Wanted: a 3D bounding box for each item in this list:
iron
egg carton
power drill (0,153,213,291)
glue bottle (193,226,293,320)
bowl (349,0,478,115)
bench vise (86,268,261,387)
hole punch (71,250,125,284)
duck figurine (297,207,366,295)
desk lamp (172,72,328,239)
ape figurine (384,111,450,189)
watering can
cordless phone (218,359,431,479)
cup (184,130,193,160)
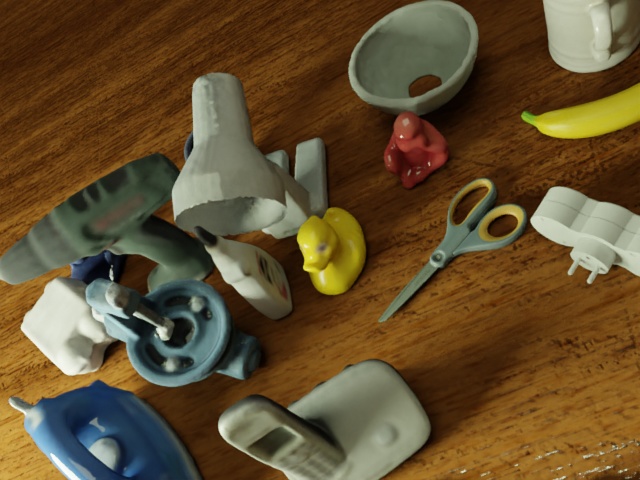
[{"bbox_3d":[-0.231,0.245,0.623,0.257,0.142,0.119,24,77,36],"label":"iron"},{"bbox_3d":[-0.345,0.117,0.801,0.149,0.070,0.107,24,77,35],"label":"egg carton"},{"bbox_3d":[-0.240,0.006,0.718,0.229,0.209,0.075,-44,52,0],"label":"power drill"},{"bbox_3d":[-0.089,0.029,0.648,0.037,0.174,0.078,-29,54,11],"label":"glue bottle"},{"bbox_3d":[0.125,-0.219,0.733,0.167,0.075,0.167,-13,59,22],"label":"bowl"},{"bbox_3d":[-0.198,0.100,0.637,0.207,0.220,0.121,-10,60,23],"label":"bench vise"},{"bbox_3d":[-0.352,0.008,0.851,0.108,0.091,0.101,-2,63,27],"label":"hole punch"},{"bbox_3d":[0.006,0.002,0.667,0.077,0.086,0.104,-2,63,27],"label":"duck figurine"},{"bbox_3d":[-0.081,-0.080,0.678,0.117,0.214,0.203,-15,58,21],"label":"desk lamp"},{"bbox_3d":[0.110,-0.114,0.673,0.077,0.092,0.076,3,66,29],"label":"ape figurine"},{"bbox_3d":[0.284,-0.286,0.611,0.101,0.195,0.172,-30,54,11],"label":"watering can"},{"bbox_3d":[0.007,0.162,0.515,0.147,0.186,0.094,-38,53,5],"label":"cordless phone"},{"bbox_3d":[-0.121,-0.125,0.799,0.091,0.095,0.118,15,72,33],"label":"cup"}]
